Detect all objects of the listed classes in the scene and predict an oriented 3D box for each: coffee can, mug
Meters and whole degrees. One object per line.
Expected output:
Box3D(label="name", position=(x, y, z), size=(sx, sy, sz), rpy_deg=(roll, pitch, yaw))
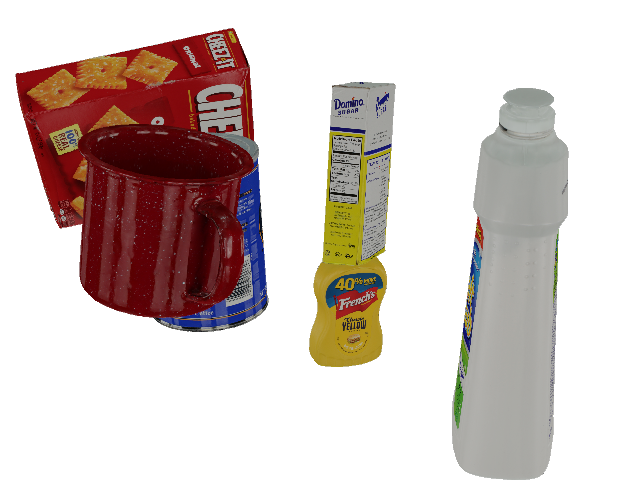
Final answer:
Box3D(label="coffee can", position=(-0.098, -0.009, 0.894), size=(0.103, 0.140, 0.103), rpy_deg=(-2, 23, 1))
Box3D(label="mug", position=(-0.079, -0.006, 0.571), size=(0.093, 0.081, 0.117), rpy_deg=(-11, 30, -42))

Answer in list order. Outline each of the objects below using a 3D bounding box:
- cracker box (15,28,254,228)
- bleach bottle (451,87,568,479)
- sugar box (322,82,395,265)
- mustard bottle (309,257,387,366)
Box3D(label="cracker box", position=(-0.174, -0.106, 1.053), size=(0.213, 0.072, 0.164), rpy_deg=(-13, -38, -11))
Box3D(label="bleach bottle", position=(0.120, 0.024, 0.664), size=(0.068, 0.251, 0.102), rpy_deg=(3, 30, 8))
Box3D(label="sugar box", position=(0.039, -0.069, 1.067), size=(0.048, 0.176, 0.093), rpy_deg=(5, 11, 19))
Box3D(label="mustard bottle", position=(0.038, 0.069, 1.387), size=(0.096, 0.192, 0.058), rpy_deg=(-4, 25, -17))
